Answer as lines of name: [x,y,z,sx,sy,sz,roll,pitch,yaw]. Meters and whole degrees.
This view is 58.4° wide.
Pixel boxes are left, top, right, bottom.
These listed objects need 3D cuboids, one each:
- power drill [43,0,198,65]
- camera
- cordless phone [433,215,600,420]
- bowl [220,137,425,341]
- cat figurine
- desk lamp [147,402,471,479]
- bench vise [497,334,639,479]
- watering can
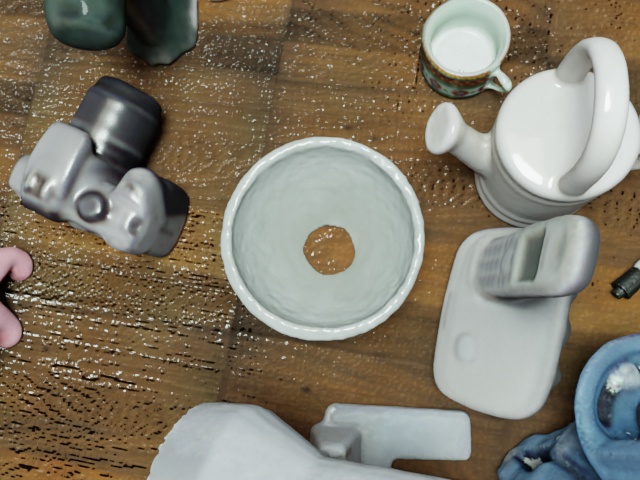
power drill: [-0.173,-0.254,0.484,0.075,0.208,0.230,-4,80,7]
camera: [-0.188,-0.071,0.512,0.143,0.101,0.137,24,84,10]
cordless phone: [0.141,0.056,0.410,0.094,0.185,0.148,10,82,9]
bowl: [0.005,0.002,0.491,0.167,0.075,0.167,-1,81,7]
cat figurine: [-0.318,0.060,0.497,0.067,0.118,0.128,0,81,7]
desk lamp: [0.013,0.170,0.392,0.203,0.213,0.118,0,81,7]
bench vise: [0.211,0.153,0.368,0.121,0.220,0.207,29,85,11]
watering can: [0.170,-0.072,0.422,0.173,0.194,0.101,-18,79,4]
